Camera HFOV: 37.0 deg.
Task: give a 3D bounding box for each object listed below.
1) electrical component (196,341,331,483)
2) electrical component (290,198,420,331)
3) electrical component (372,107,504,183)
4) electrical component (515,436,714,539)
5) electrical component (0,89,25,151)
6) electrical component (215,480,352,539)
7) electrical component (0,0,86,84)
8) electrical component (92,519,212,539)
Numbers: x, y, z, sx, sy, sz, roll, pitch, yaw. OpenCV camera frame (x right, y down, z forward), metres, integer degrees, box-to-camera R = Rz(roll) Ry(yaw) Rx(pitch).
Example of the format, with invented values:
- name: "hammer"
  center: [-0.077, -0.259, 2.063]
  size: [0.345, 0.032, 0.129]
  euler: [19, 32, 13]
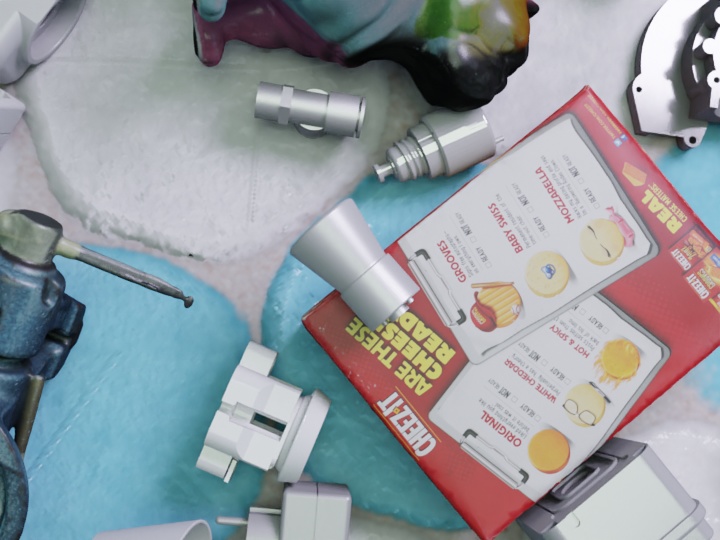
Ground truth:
- name: "electrical component"
  center: [-0.052, 0.088, 0.622]
  size: [0.057, 0.058, 0.078]
  euler: [23, 86, 1]
- name: "electrical component"
  center: [0.000, 0.000, 0.573]
  size: [0.044, 0.044, 0.065]
  euler: [-41, 87, -5]
- name: "electrical component"
  center: [0.045, -0.074, 0.646]
  size: [0.078, 0.040, 0.040]
  euler: [-25, 89, -5]
- name: "electrical component"
  center: [0.138, 0.140, 0.604]
  size: [0.078, 0.113, 0.057]
  euler: [-38, 87, -5]
- name: "electrical component"
  center: [-0.248, -0.081, 0.624]
  size: [0.066, 0.047, 0.076]
  euler: [34, 98, -1]
- name: "electrical component"
  center: [-0.046, 0.157, 0.623]
  size: [0.077, 0.047, 0.065]
  euler: [5, 87, -3]
- name: "electrical component"
  center: [-0.201, -0.160, 0.628]
  size: [0.059, 0.054, 0.095]
  euler: [35, 85, -1]
- name: "electrical component"
  center: [-0.119, 0.188, 0.593]
  size: [0.064, 0.099, 0.099]
  euler: [-1, 87, 2]
